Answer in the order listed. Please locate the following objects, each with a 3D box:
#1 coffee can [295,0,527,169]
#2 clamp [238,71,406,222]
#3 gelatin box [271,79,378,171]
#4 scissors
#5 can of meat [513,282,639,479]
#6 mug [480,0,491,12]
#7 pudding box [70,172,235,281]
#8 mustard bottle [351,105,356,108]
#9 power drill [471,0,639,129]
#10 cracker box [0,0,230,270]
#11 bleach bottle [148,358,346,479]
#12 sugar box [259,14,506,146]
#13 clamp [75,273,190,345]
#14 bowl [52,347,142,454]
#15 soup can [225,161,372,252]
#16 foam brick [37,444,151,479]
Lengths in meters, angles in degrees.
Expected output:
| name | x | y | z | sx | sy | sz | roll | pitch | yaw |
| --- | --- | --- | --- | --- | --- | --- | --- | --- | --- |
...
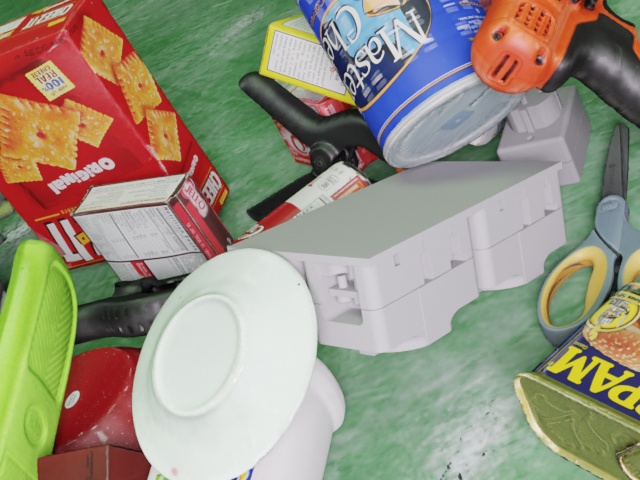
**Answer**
| name | x | y | z | sx | sy | sz | roll | pitch | yaw |
| --- | --- | --- | --- | --- | --- | --- | --- | --- | --- |
| coffee can | 0.055 | -0.132 | 0.686 | 0.103 | 0.102 | 0.140 | -29 | 74 | 2 |
| clamp | 0.004 | -0.071 | 0.800 | 0.172 | 0.120 | 0.039 | 0 | 23 | 35 |
| gelatin box | -0.002 | -0.092 | 0.869 | 0.030 | 0.073 | 0.089 | -43 | 33 | -20 |
| scissors | 0.192 | -0.011 | 0.639 | 0.096 | 0.016 | 0.201 | 1 | 43 | 40 |
| can of meat | 0.159 | 0.071 | 0.507 | 0.083 | 0.057 | 0.102 | -38 | 32 | -19 |
| mug | 0.154 | -0.217 | 0.884 | 0.081 | 0.117 | 0.093 | -19 | 56 | 8 |
| pudding box | -0.125 | -0.003 | 0.826 | 0.114 | 0.090 | 0.039 | -6 | 39 | 36 |
| mustard bottle | 0.077 | -0.170 | 0.929 | 0.096 | 0.058 | 0.191 | -23 | 31 | 22 |
| power drill | 0.191 | -0.118 | 0.643 | 0.184 | 0.187 | 0.057 | -60 | 0 | -39 |
| cracker box | -0.201 | -0.081 | 0.884 | 0.164 | 0.213 | 0.072 | -12 | 37 | 28 |
| bleach bottle | -0.053 | 0.170 | 0.538 | 0.103 | 0.068 | 0.250 | -16 | 36 | 22 |
| sugar box | 0.054 | -0.122 | 0.790 | 0.176 | 0.048 | 0.093 | 23 | 26 | 17 |
| clamp | -0.122 | 0.045 | 0.746 | 0.210 | 0.036 | 0.164 | -12 | 7 | 29 |
| bowl | -0.149 | 0.121 | 0.697 | 0.162 | 0.055 | 0.162 | -22 | 32 | 14 |
| soup can | -0.005 | 0.001 | 0.737 | 0.102 | 0.068 | 0.069 | -38 | 31 | -13 |
| foam brick | -0.121 | 0.158 | 0.593 | 0.053 | 0.051 | 0.078 | -14 | 65 | 25 |
